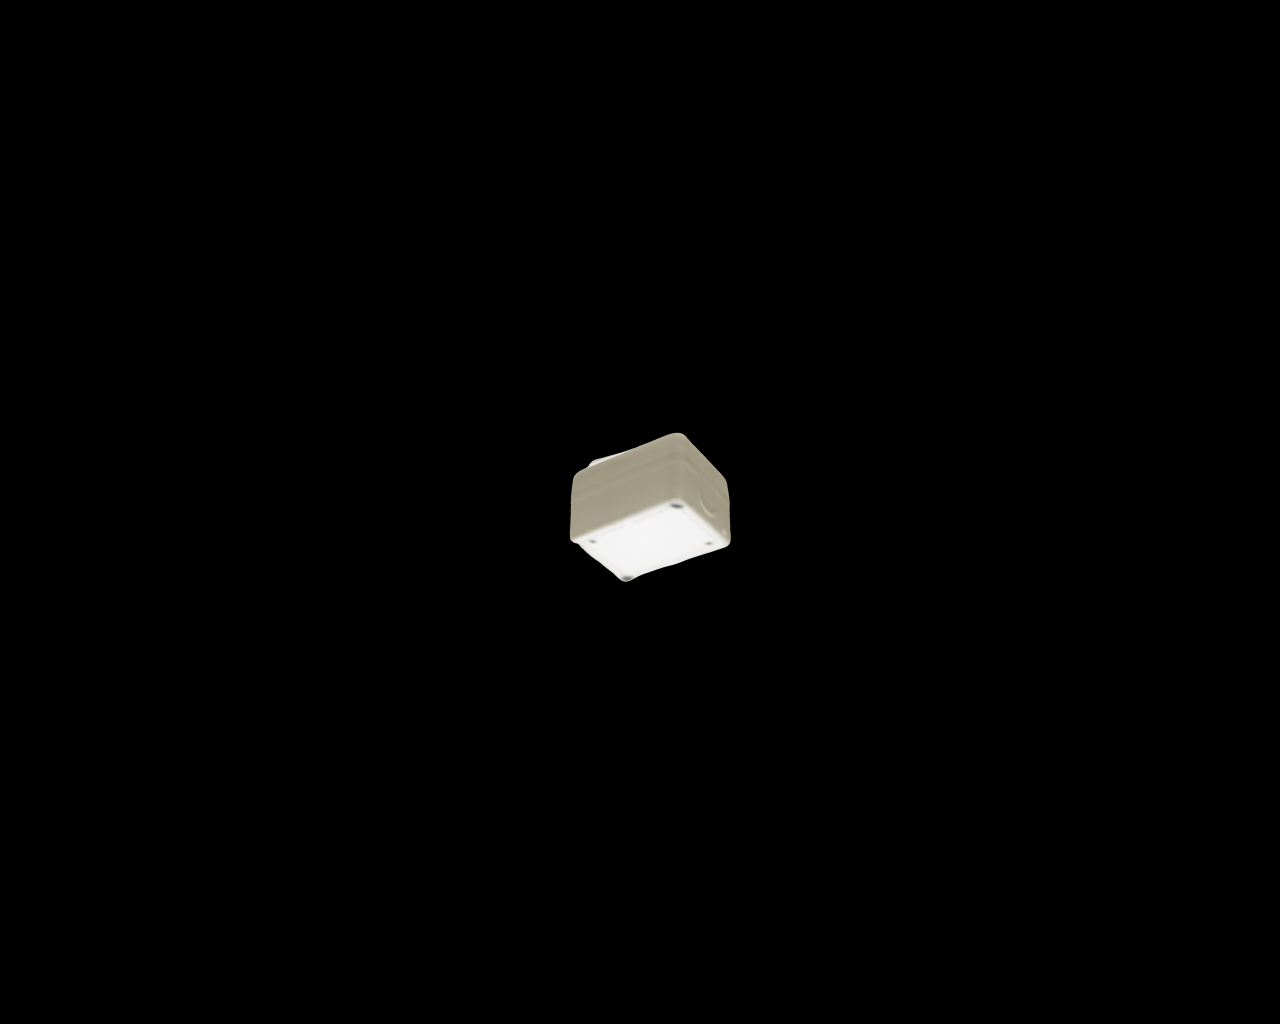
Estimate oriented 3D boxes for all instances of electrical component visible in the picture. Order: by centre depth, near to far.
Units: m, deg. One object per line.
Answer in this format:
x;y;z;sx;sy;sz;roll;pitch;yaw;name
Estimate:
0.001;-0.003;0.650;0.096;0.061;0.061;-21;-40;26;electrical component
